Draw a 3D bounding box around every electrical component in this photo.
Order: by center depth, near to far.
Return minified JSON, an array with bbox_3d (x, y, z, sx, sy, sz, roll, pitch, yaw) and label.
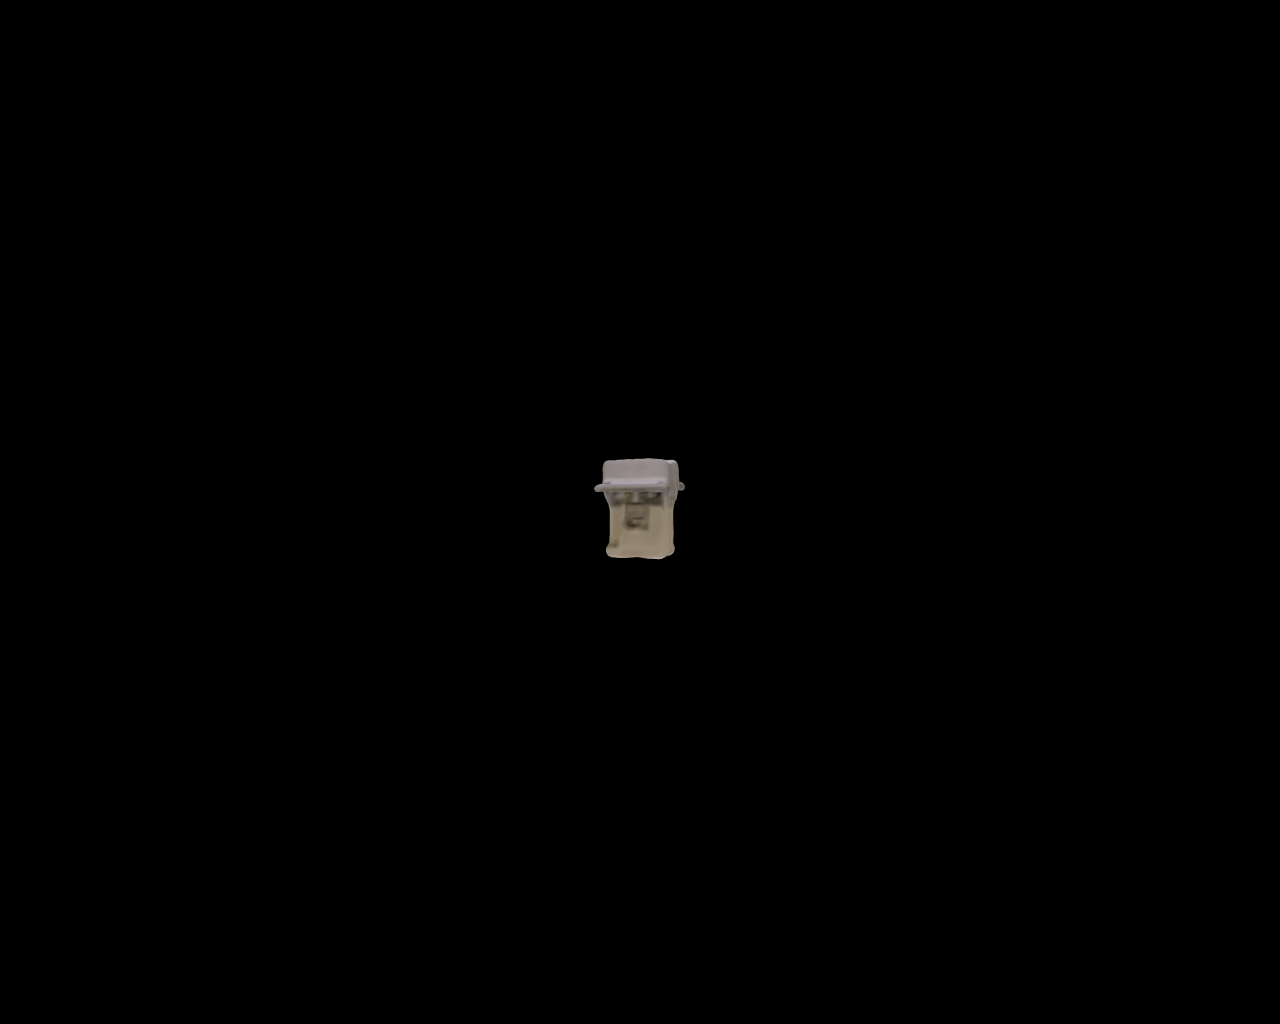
[{"bbox_3d":[0.001,-0.003,0.650,0.042,0.063,0.081,0,3,11],"label":"electrical component"}]
